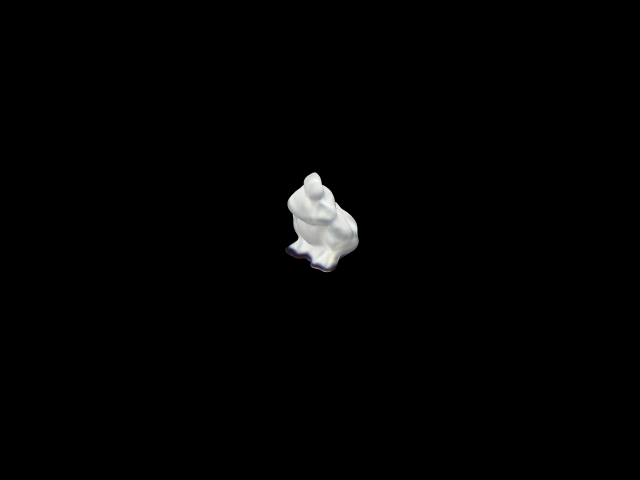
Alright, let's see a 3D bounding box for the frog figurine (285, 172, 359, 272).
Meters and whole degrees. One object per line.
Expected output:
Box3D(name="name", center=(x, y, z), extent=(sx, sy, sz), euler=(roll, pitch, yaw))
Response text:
Box3D(name="frog figurine", center=(0.003, -0.043, 0.850), extent=(0.123, 0.156, 0.139), euler=(-11, 29, -20))
